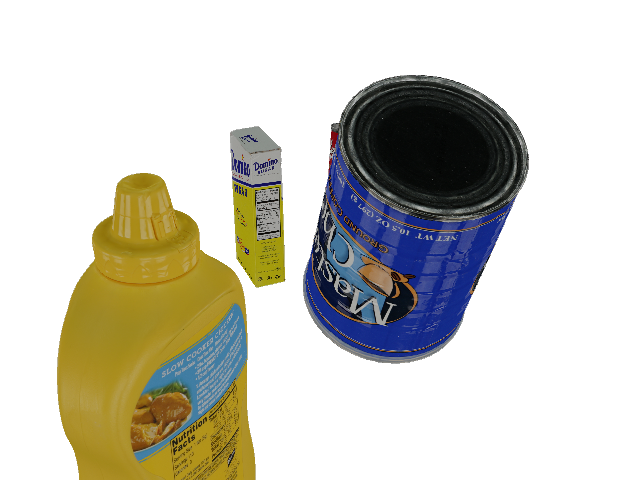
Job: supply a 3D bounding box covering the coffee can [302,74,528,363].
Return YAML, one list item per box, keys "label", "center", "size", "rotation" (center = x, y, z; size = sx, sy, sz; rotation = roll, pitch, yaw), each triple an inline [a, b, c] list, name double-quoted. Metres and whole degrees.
- label: "coffee can"
  center: [0.049, -0.009, 0.611]
  size: [0.102, 0.103, 0.140]
  rotation: [0, -37, -10]

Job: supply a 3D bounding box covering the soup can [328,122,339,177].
- label: "soup can"
  center: [0.039, -0.041, 0.861]
  size: [0.068, 0.102, 0.068]
  rotation: [3, 13, -1]

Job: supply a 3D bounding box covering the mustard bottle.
- label: "mustard bottle"
  center: [-0.067, 0.061, 0.445]
  size: [0.058, 0.192, 0.096]
  rotation: [17, 34, 27]

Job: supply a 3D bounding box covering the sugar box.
- label: "sugar box"
  center: [-0.078, -0.042, 1.306]
  size: [0.048, 0.176, 0.093]
  rotation: [-12, 26, -17]
